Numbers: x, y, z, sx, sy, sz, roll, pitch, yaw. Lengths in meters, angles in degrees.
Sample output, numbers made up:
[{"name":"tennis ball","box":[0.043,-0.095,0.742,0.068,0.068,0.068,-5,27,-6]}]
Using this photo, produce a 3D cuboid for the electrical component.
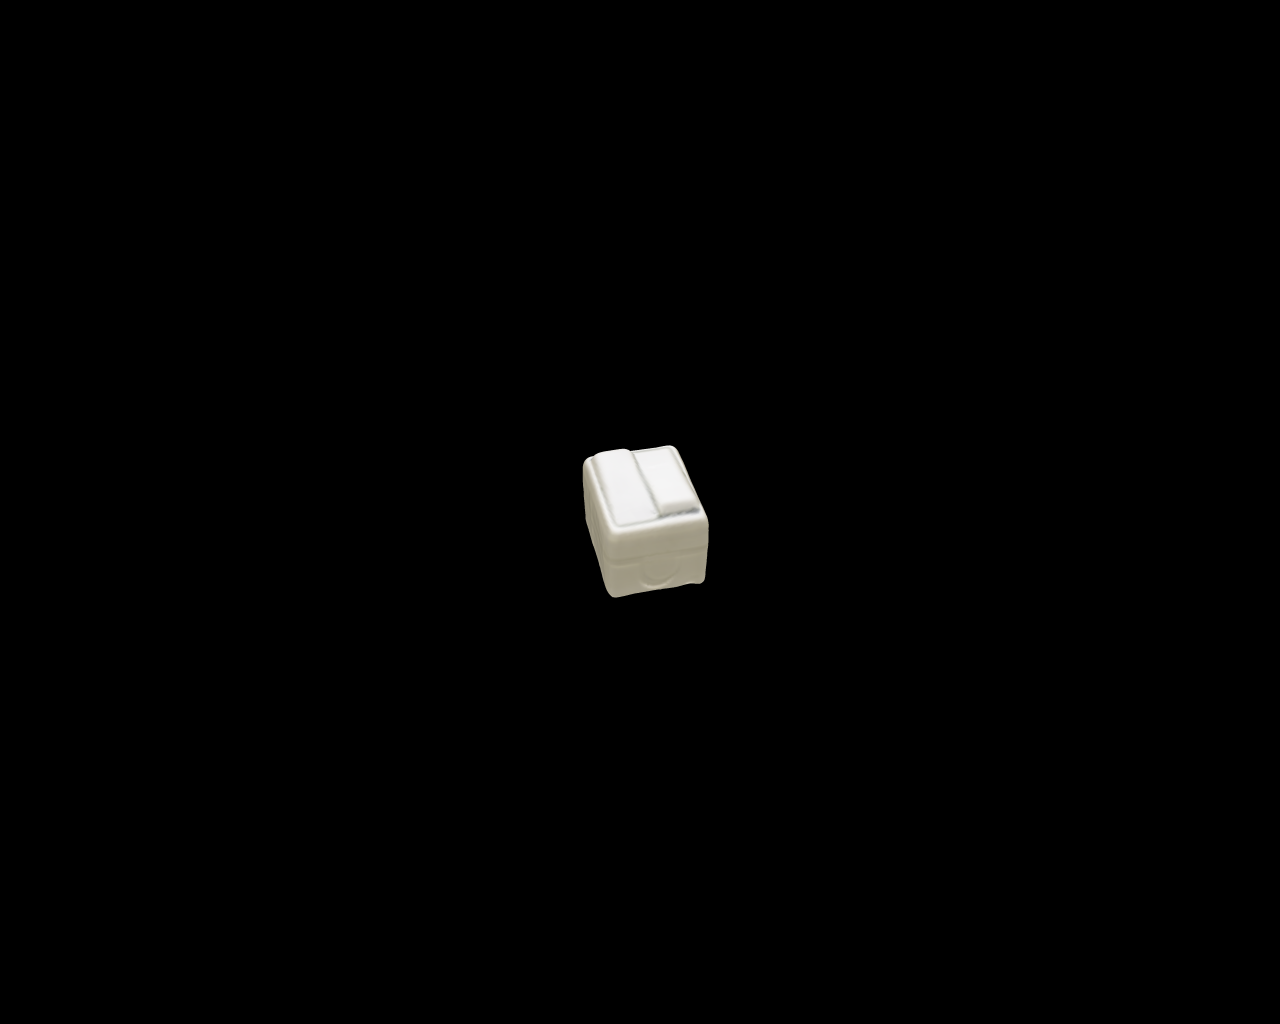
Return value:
[{"name":"electrical component","box":[0.001,-0.003,0.650,0.062,0.061,0.096,-8,40,-10]}]
